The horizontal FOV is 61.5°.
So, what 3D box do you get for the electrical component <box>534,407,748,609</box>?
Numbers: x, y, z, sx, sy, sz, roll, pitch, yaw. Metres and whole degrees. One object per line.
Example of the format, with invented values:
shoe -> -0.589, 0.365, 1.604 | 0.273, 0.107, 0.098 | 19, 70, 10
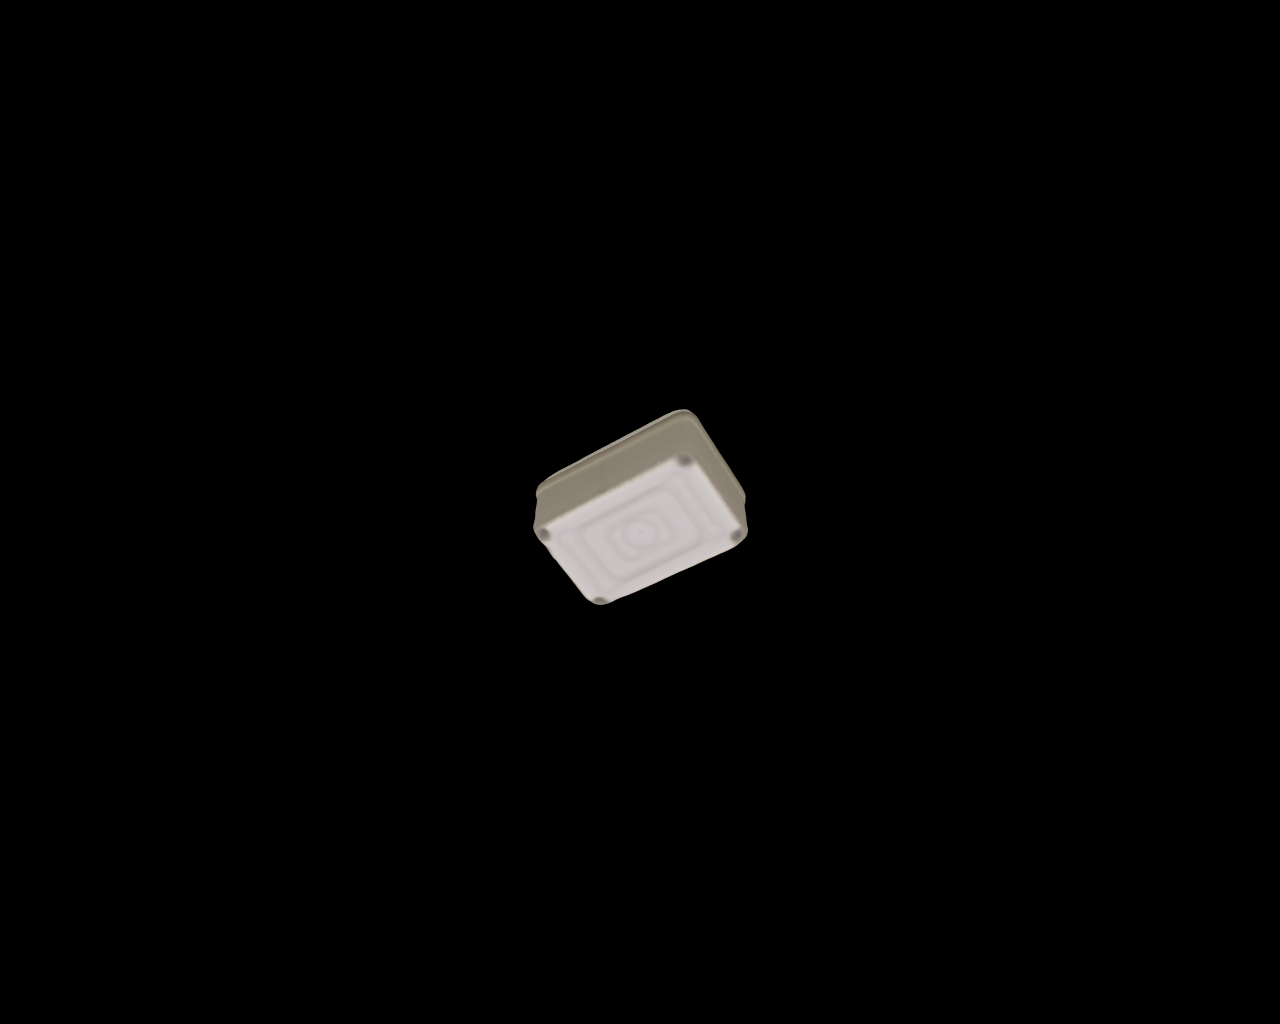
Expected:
electrical component -> 0.001, -0.003, 0.650 | 0.113, 0.078, 0.057 | -26, 30, 17
